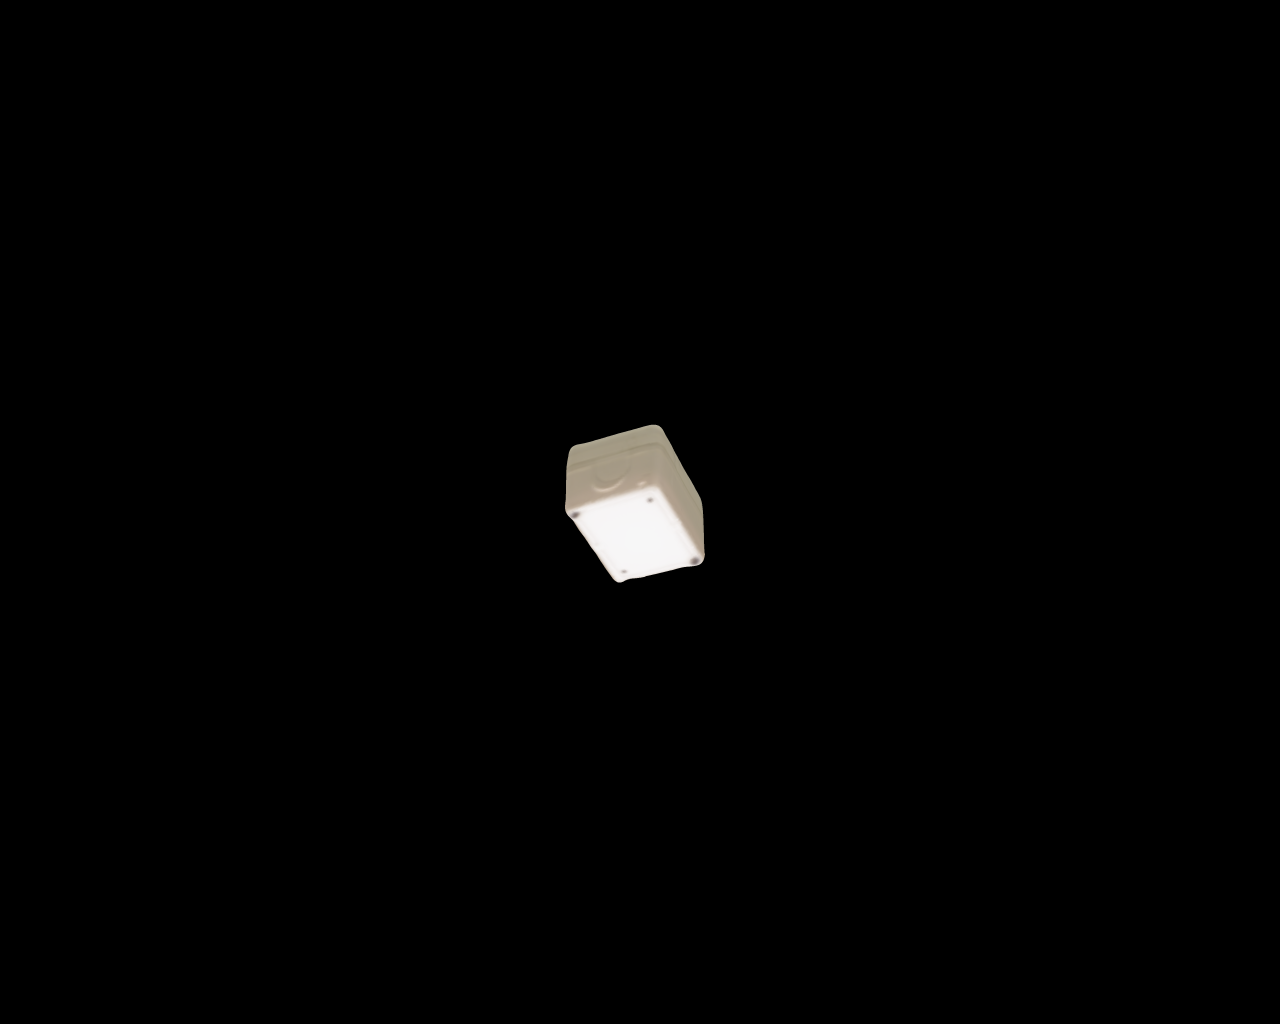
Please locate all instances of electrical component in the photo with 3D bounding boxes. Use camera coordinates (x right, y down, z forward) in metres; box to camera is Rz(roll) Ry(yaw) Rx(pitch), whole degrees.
[{"bbox_3d":[0.001,-0.003,0.650,0.062,0.061,0.096,-14,-42,17],"label":"electrical component"}]
